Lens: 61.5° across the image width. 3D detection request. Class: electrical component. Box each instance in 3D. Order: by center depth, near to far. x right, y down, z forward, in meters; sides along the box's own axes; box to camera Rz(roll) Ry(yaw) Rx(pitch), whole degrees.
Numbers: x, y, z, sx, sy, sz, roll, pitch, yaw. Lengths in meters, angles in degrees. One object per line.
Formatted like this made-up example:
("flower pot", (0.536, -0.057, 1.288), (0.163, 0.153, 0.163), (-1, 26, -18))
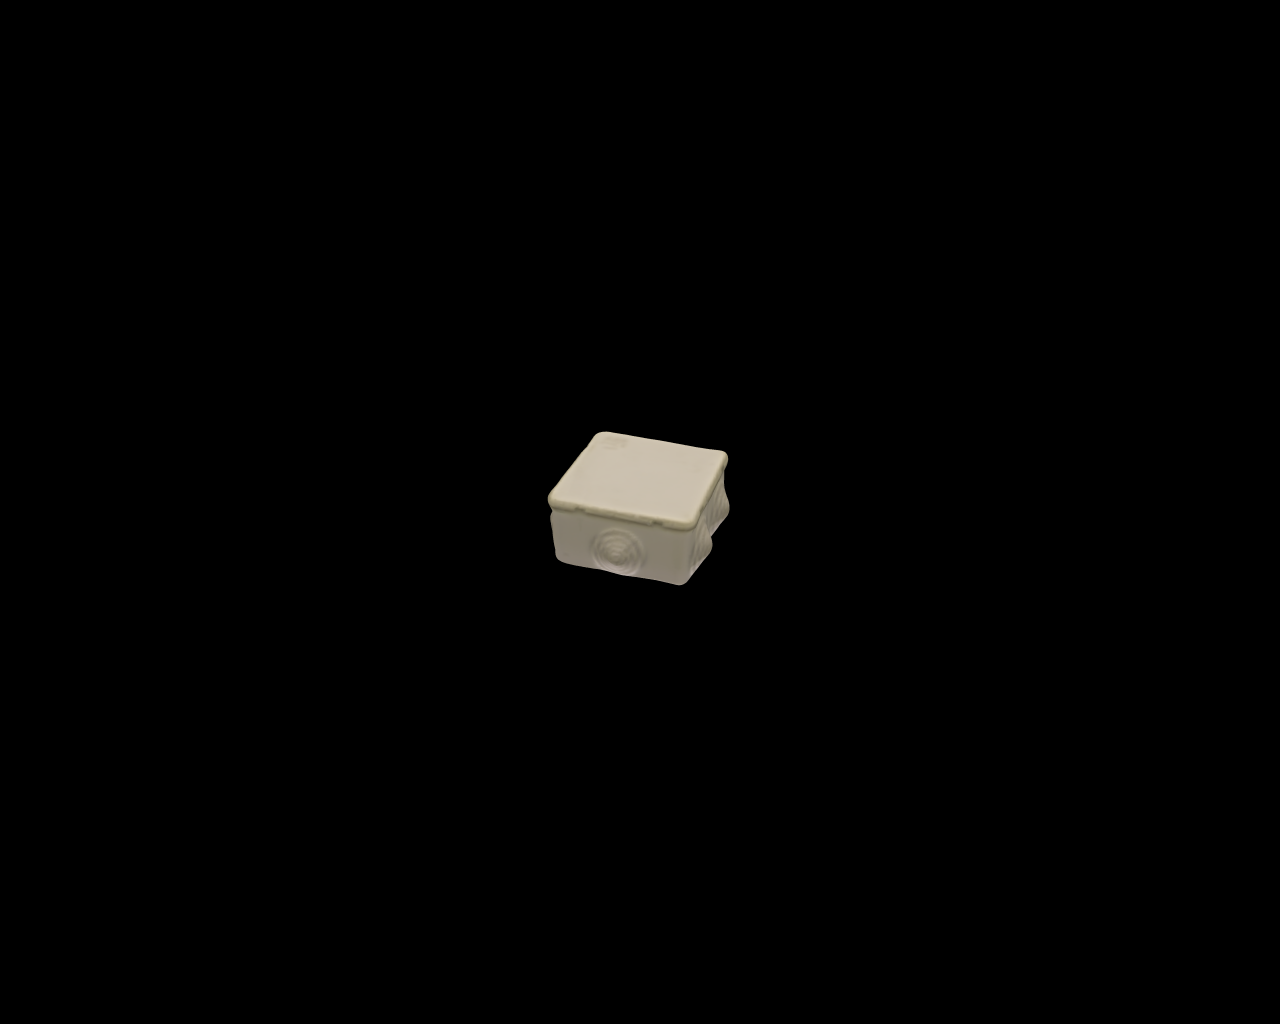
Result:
("electrical component", (0.001, -0.003, 0.650), (0.100, 0.048, 0.100), (10, 35, 15))
